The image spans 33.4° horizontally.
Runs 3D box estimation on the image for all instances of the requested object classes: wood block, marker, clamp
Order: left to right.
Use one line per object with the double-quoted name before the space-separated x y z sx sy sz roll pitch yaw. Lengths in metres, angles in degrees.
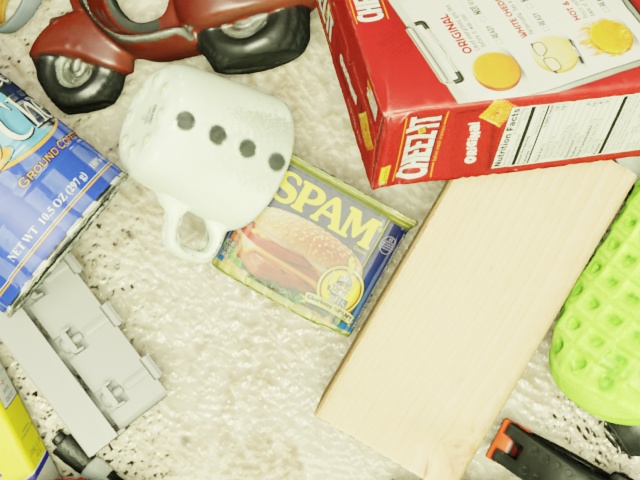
"marker" -0.123 0.165 0.677 0.121 0.020 0.020 41 91 3
"wood block" 0.089 0.031 0.633 0.091 0.090 0.206 30 91 3
"clamp" 0.183 0.161 0.633 0.172 0.120 0.039 32 86 24

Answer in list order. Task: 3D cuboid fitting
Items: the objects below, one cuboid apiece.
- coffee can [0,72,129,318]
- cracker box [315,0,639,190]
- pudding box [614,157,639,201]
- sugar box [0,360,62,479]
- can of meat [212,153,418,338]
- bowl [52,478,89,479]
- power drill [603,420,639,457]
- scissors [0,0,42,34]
"coffee can" -0.190 -0.041 0.577 0.140 0.103 0.103 40 91 -8
"cracker box" 0.113 -0.119 0.575 0.213 0.072 0.164 -8 56 -9
"pudding box" 0.208 -0.076 0.654 0.090 0.039 0.113 -37 90 1
"sugar box" -0.222 0.133 0.653 0.093 0.048 0.176 -24 99 2
"can of meat" -0.004 0.001 0.656 0.102 0.057 0.084 29 94 4
"bowl" -0.150 0.223 0.629 0.162 0.055 0.162 -3 113 -7
"power drill" 0.278 0.120 0.589 0.184 0.057 0.188 -34 78 4
"scissors" -0.152 -0.198 0.629 0.202 0.016 0.096 -35 60 40
